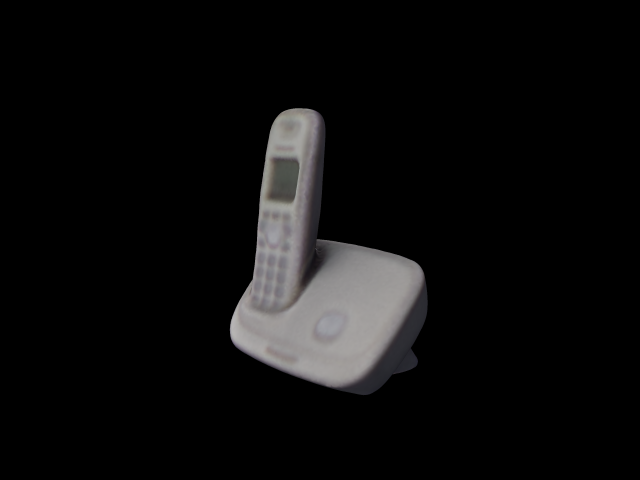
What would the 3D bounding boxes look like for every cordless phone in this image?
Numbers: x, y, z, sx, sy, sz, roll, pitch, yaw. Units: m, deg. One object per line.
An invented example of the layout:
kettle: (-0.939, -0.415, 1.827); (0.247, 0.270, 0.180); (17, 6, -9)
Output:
cordless phone: (0.004, 0.001, 0.400); (0.147, 0.185, 0.094); (10, 15, 42)
